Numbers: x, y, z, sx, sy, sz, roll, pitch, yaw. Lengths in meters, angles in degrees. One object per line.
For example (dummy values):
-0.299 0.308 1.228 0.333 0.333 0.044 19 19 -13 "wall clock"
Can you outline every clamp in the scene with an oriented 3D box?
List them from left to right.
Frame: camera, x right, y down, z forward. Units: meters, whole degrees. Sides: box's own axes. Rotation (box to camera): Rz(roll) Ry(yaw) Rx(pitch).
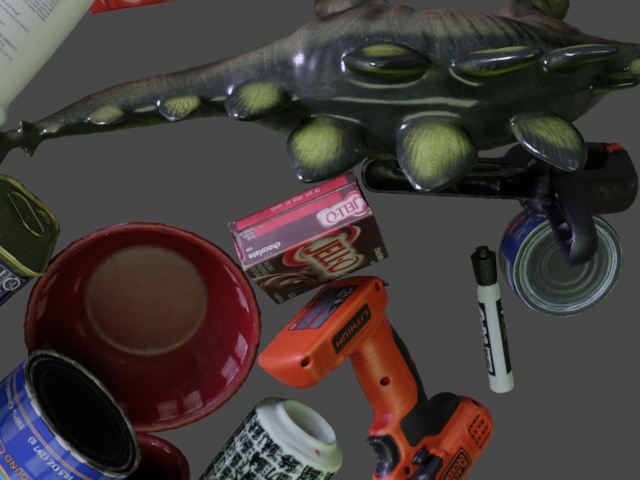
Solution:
0.153 -0.033 0.697 0.209 0.165 0.036 -11 118 -40 "clamp"

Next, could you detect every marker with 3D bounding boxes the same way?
0.131 0.060 0.809 0.020 0.020 0.121 -12 113 -2 "marker"

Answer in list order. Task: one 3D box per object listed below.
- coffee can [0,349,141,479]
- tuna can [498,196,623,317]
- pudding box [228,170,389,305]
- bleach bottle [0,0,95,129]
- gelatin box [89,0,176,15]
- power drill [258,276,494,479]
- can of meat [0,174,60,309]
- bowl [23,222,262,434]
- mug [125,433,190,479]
-0.204 0.155 0.700 0.140 0.103 0.102 -40 111 9 "coffee can"
0.178 0.013 0.788 0.086 0.034 0.086 -2 112 -6 "tuna can"
-0.005 0.001 0.723 0.090 0.113 0.039 -22 75 3 "pudding box"
-0.139 -0.184 0.595 0.250 0.068 0.102 -50 120 -8 "bleach bottle"
-0.117 -0.190 0.665 0.073 0.030 0.089 -10 123 -4 "gelatin box"
0.035 0.134 0.763 0.057 0.184 0.187 -9 120 47 "power drill"
-0.225 0.015 0.704 0.084 0.102 0.057 -41 111 12 "can of meat"
-0.124 0.054 0.756 0.162 0.055 0.162 -2 112 -6 "bowl"
-0.155 0.206 0.790 0.117 0.093 0.081 -14 123 -37 "mug"
